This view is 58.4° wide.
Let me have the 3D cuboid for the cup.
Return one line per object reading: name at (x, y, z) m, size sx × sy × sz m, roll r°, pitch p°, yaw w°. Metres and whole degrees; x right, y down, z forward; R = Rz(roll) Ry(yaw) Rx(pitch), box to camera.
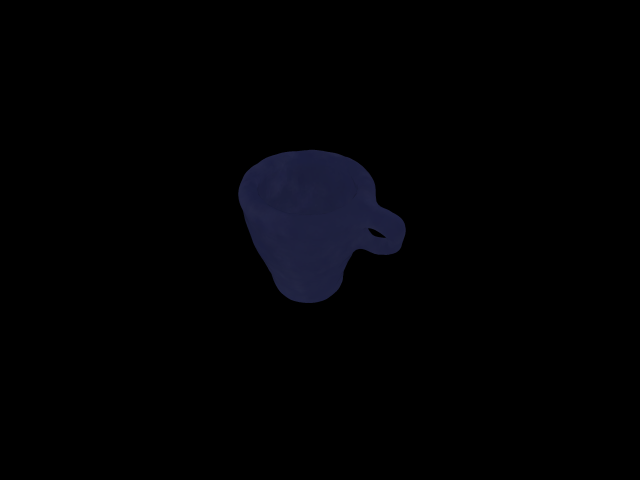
cup at (0.004, 0.001, 0.400) m, size 0.117 × 0.095 × 0.092 m, roll 22°, pitch 45°, yaw 24°
